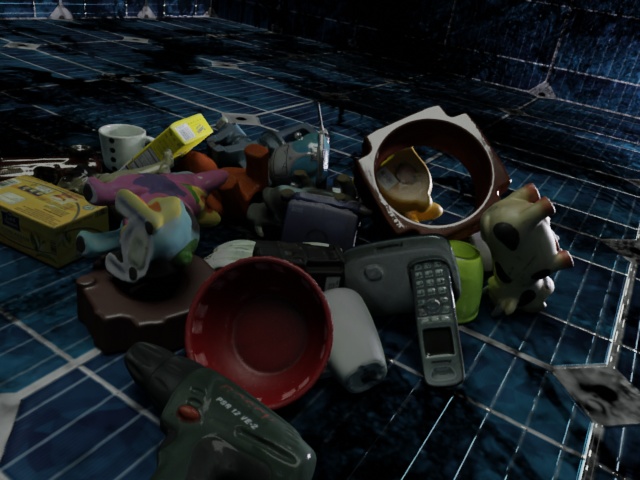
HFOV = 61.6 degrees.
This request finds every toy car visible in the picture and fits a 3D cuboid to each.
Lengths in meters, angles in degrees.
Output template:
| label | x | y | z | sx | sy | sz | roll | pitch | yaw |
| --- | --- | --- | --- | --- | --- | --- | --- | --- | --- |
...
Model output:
| label | x | y | z | sx | sy | sz | roll | pitch | yaw |
| --- | --- | --- | --- | --- | --- | --- | --- | --- | --- |
| toy car | -0.067 | 0.035 | 0.746 | 0.202 | 0.056 | 0.073 | 3 | 27 | 8 |
| toy car | -0.466 | -0.109 | 0.884 | 0.202 | 0.089 | 0.053 | -6 | 27 | -29 |
| toy car | -0.039 | -0.127 | 0.951 | 0.103 | 0.109 | 0.161 | 7 | -12 | -7 |

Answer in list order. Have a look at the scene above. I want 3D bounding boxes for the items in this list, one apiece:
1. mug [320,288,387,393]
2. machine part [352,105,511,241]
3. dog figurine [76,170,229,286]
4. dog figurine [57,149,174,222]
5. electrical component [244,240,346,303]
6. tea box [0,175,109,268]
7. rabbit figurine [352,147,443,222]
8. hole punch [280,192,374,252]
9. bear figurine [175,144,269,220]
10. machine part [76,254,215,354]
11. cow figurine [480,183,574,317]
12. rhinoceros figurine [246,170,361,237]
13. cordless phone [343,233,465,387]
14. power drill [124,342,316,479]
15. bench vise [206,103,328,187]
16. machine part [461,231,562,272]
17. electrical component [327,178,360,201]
| label | x | y | z | sx | sy | sz | roll | pitch | yaw |
| --- | --- | --- | --- | --- | --- | --- | --- | --- | --- |
| mug | 0.021 | 0.122 | 0.611 | 0.109 | 0.080 | 0.107 | -25 | 40 | -9 |
| machine part | 0.167 | -0.088 | 0.826 | 0.201 | 0.087 | 0.201 | -25 | 75 | -8 |
| dog figurine | -0.184 | -0.033 | 0.697 | 0.192 | 0.108 | 0.219 | 24 | 25 | 28 |
| dog figurine | -0.317 | -0.055 | 0.842 | 0.191 | 0.121 | 0.172 | -12 | 28 | -8 |
| electrical component | -0.042 | 0.061 | 0.663 | 0.134 | 0.114 | 0.058 | 2 | 26 | -16 |
| tea box | -0.404 | -0.031 | 0.780 | 0.170 | 0.068 | 0.098 | 21 | 31 | 20 |
| rabbit figurine | 0.142 | -0.081 | 0.962 | 0.162 | 0.173 | 0.122 | 40 | 72 | 2 |
| hole punch | -0.002 | -0.002 | 0.802 | 0.142 | 0.115 | 0.092 | 12 | 36 | 8 |
| bear figurine | -0.187 | -0.118 | 0.946 | 0.196 | 0.131 | 0.120 | 30 | 59 | 23 |
| machine part | -0.206 | 0.070 | 0.662 | 0.179 | 0.056 | 0.179 | 8 | 28 | -4 |
| cow figurine | 0.277 | 0.030 | 0.754 | 0.127 | 0.194 | 0.085 | -24 | 32 | 12 |
| rhinoceros figurine | -0.027 | -0.051 | 0.874 | 0.190 | 0.111 | 0.073 | 0 | 43 | 12 |
| cordless phone | 0.104 | 0.091 | 0.664 | 0.147 | 0.184 | 0.088 | -10 | -20 | 17 |
| power drill | -0.135 | 0.186 | 0.451 | 0.232 | 0.085 | 0.207 | 22 | 23 | 18 |
| bench vise | -0.099 | -0.187 | 1.086 | 0.241 | 0.128 | 0.224 | -28 | 50 | -23 |
| machine part | 0.303 | 0.014 | 0.892 | 0.243 | 0.079 | 0.079 | -2 | 30 | -20 |
| electrical component | 0.037 | -0.072 | 1.006 | 0.075 | 0.047 | 0.119 | 5 | 27 | -8 |
